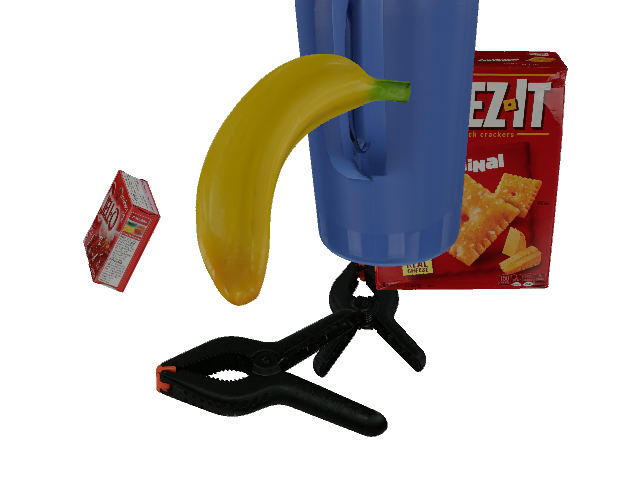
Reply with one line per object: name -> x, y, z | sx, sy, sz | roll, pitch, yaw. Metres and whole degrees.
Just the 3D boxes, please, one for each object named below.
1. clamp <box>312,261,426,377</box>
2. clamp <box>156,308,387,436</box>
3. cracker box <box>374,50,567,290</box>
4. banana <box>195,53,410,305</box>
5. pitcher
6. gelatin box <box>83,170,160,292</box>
clamp -> 0.060, 0.086, 1.190 | 0.120, 0.171, 0.039 | 7, -43, 2
clamp -> -0.044, 0.129, 0.985 | 0.209, 0.036, 0.165 | -6, 35, -14
cracker box -> 0.132, -0.061, 0.975 | 0.164, 0.214, 0.072 | 0, 22, 1
banana -> -0.020, -0.046, 0.538 | 0.070, 0.037, 0.197 | 20, 46, 17
pitcher -> 0.044, -0.104, 0.756 | 0.149, 0.243, 0.145 | -13, 28, -20
gelatin box -> -0.167, -0.010, 0.887 | 0.030, 0.073, 0.089 | 23, 15, -25
